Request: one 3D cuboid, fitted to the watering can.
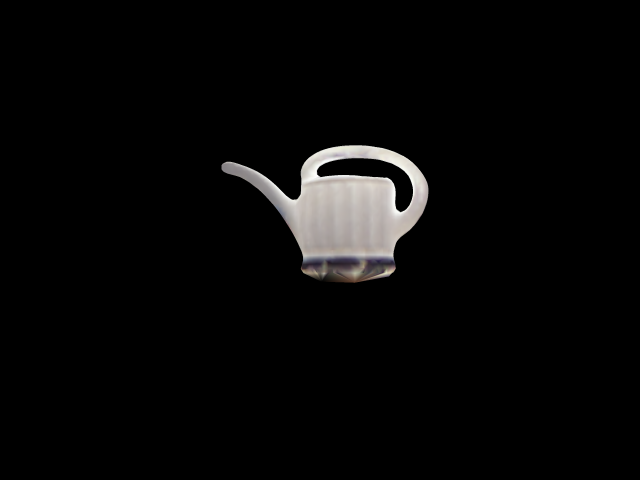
[{"bbox_3d":[0.003,-0.043,0.850,0.347,0.226,0.103,-1,-7,11],"label":"watering can"}]
